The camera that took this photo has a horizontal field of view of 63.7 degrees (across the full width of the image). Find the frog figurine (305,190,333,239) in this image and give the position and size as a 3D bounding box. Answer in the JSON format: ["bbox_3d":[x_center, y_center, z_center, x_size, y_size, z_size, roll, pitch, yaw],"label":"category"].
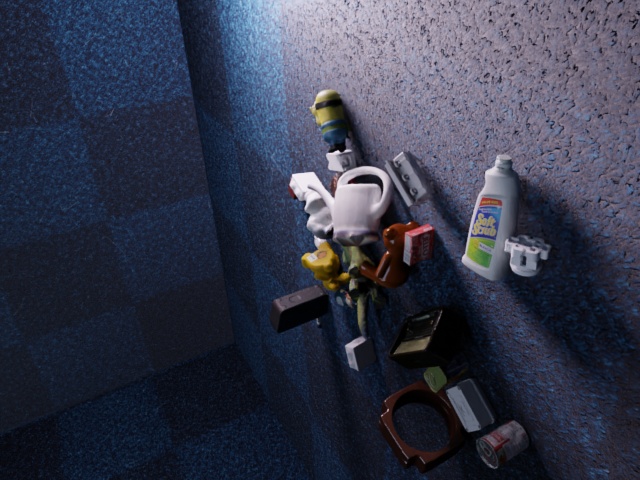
[{"bbox_3d":[0.005,-0.084,1.672,0.161,0.138,0.121,39,174,22],"label":"frog figurine"}]

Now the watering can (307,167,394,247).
[{"bbox_3d":[0.076,-0.091,1.478,0.346,0.103,0.226,-5,77,49],"label":"watering can"}]

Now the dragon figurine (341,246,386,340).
[{"bbox_3d":[0.120,0.102,1.647,0.248,0.122,0.401,-109,17,-52],"label":"dragon figurine"}]
